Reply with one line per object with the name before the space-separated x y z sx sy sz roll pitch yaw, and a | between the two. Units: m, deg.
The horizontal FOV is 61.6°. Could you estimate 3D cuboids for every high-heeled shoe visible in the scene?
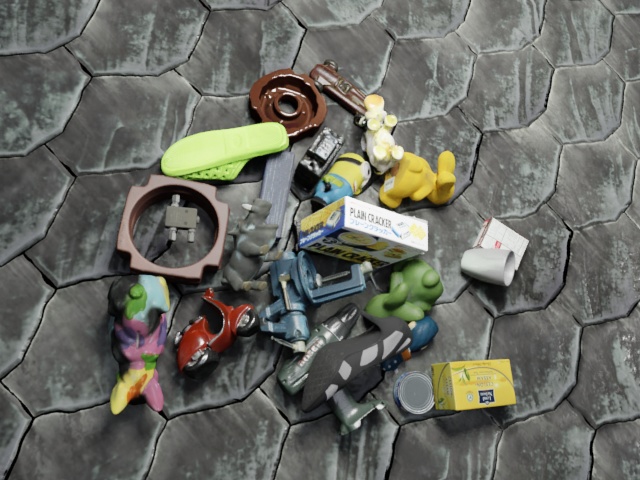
high-heeled shoe | 0.075 0.245 1.040 0.145 0.086 0.248 37 87 -30

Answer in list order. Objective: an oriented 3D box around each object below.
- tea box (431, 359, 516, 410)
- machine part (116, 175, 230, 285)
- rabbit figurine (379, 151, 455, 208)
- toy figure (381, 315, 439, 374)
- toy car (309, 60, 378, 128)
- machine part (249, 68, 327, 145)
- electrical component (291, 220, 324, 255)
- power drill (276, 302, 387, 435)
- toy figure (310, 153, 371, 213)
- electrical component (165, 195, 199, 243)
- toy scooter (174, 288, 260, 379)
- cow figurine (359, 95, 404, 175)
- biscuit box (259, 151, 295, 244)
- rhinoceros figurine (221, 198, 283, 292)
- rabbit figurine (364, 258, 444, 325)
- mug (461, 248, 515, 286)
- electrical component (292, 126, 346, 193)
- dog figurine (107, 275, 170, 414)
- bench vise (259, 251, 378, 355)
tea box | 0.324 0.303 1.132 0.169 0.068 0.098 3 73 -29
machine part | -0.290 -0.017 1.074 0.201 0.087 0.201 10 74 -11
rabbit figurine | 0.243 -0.140 1.229 0.173 0.162 0.122 22 56 -26
toy figure | 0.185 0.223 1.144 0.154 0.057 0.064 -35 79 -16
toy car | 0.065 -0.350 1.283 0.202 0.053 0.089 36 65 -1
machine part | -0.075 -0.303 1.230 0.179 0.056 0.179 4 73 -12
electrical component | -0.002 -0.004 1.166 0.119 0.047 0.075 2 74 -12
power drill | 0.045 0.266 1.083 0.232 0.086 0.207 -35 89 -20
toy figure | 0.043 -0.124 1.183 0.089 0.082 0.180 43 60 3
electrical component | -0.264 -0.041 1.030 0.063 0.021 0.094 4 73 -14
toy scooter | -0.215 0.170 1.042 0.184 0.075 0.135 -40 63 -6
cow figurine | 0.131 -0.236 1.205 0.068 0.098 0.167 -6 72 -10
biscuit box | -0.099 -0.096 1.160 0.063 0.059 0.202 12 72 -10
rhinoceros figurine | -0.135 0.013 1.064 0.112 0.073 0.190 25 98 31
rabbit figurine | 0.175 0.130 1.133 0.170 0.159 0.121 -36 96 -6
mug | 0.383 0.060 1.225 0.107 0.109 0.081 11 74 34
electrical component | -0.003 -0.177 1.170 0.058 0.134 0.115 33 71 -3
dog figurine | -0.325 0.193 0.961 0.108 0.191 0.219 1 59 -21
bench vise | -0.008 0.107 1.066 0.241 0.128 0.224 -18 49 12
